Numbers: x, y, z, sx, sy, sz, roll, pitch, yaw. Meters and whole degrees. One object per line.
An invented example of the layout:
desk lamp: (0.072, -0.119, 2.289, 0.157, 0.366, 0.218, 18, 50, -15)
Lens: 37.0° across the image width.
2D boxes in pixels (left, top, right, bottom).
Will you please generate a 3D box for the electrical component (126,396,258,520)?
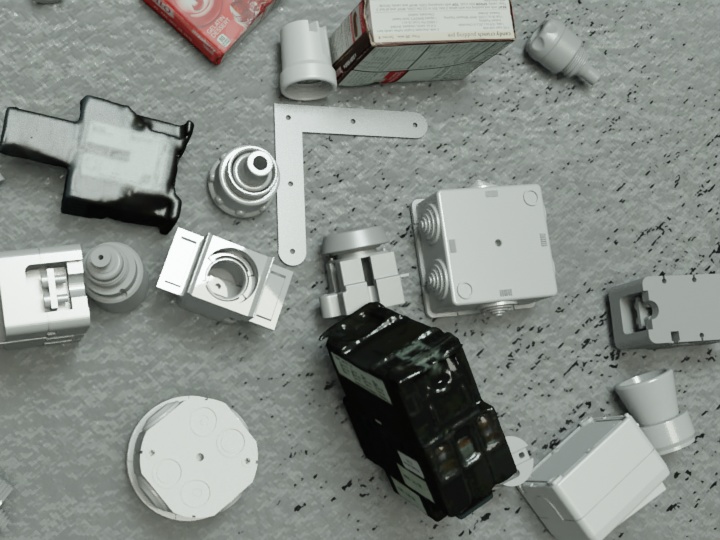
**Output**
electrical component: (-0.107, 0.120, 0.687, 0.080, 0.051, 0.080, 3, 79, -18)

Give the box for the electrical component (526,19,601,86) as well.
electrical component: (0.162, -0.167, 0.840, 0.061, 0.035, 0.035, 35, 71, -12)

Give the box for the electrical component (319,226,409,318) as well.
electrical component: (0.000, 0.000, 0.749, 0.066, 0.048, 0.055, -11, 91, -20)

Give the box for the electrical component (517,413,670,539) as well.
electrical component: (0.173, 0.147, 0.771, 0.096, 0.062, 0.061, -37, 93, -21)

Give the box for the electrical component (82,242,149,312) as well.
electrical component: (-0.158, 0.002, 0.682, 0.040, 0.078, 0.040, 1, 76, -3)

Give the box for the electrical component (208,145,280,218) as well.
electrical component: (-0.074, -0.064, 0.726, 0.048, 0.062, 0.048, 4, 79, -18)

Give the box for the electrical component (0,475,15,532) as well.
electrical component: (-0.245, 0.129, 0.643, 0.081, 0.043, 0.043, 39, 71, -8)

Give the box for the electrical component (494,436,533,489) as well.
electrical component: (0.096, 0.134, 0.756, 0.040, 0.046, 0.040, 3, 79, -18)

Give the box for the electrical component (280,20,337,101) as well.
electrical component: (-0.038, -0.149, 0.767, 0.040, 0.040, 0.046, -1, 75, -19)

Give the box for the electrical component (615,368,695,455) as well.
electrical component: (0.221, 0.106, 0.804, 0.045, 0.045, 0.055, -19, 87, -21)

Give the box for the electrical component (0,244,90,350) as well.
electrical component: (-0.199, 0.018, 0.655, 0.056, 0.089, 0.050, -7, 82, -19)

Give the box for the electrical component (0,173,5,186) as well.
electrical component: (-0.251, -0.077, 0.680, 0.043, 0.043, 0.062, -37, 94, -21)

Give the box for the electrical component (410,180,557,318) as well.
electrical component: (0.091, -0.015, 0.780, 0.100, 0.048, 0.099, -5, 82, -19)

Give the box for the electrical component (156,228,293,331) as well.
electrical component: (-0.091, 0.009, 0.707, 0.081, 0.064, 0.042, 22, 72, -14)

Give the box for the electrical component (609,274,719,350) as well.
electrical component: (0.240, 0.032, 0.818, 0.089, 0.056, 0.050, -2, 81, -19)
